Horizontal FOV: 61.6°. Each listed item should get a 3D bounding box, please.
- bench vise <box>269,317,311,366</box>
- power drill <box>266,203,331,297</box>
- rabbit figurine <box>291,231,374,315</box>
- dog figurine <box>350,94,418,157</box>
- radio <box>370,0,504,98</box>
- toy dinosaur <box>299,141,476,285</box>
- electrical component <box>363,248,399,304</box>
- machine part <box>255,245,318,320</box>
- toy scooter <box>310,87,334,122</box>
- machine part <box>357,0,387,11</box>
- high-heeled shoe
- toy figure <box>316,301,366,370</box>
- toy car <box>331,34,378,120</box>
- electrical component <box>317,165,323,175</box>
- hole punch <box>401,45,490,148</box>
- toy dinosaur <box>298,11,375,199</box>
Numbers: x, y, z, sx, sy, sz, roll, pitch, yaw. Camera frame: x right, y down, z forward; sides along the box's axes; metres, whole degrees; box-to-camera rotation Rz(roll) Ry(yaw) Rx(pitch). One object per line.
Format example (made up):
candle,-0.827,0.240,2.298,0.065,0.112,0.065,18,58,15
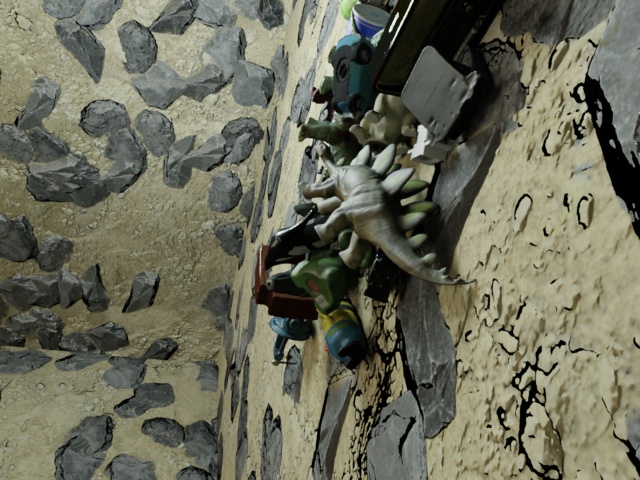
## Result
bench vise,-0.090,0.240,1.530,0.224,0.129,0.240,-121,49,-67
power drill,-0.021,0.025,1.190,0.086,0.232,0.207,-18,67,43
rabbit figurine,0.044,0.041,1.092,0.170,0.121,0.159,-40,-10,-31
dog figurine,0.147,-0.271,1.032,0.172,0.121,0.190,-31,38,67
radio,0.177,-0.328,0.845,0.229,0.131,0.073,120,154,-52
toy dinosaur,0.090,-0.052,0.917,0.198,0.105,0.472,-40,46,13
electrical component,0.118,0.055,0.989,0.119,0.048,0.074,-56,-16,-66
machine part,-0.060,0.097,1.338,0.087,0.201,0.201,110,161,-45
toy scooter,0.039,-0.335,1.357,0.075,0.135,0.184,123,151,-54
machine part,0.101,-0.505,1.333,0.243,0.079,0.079,114,159,-44
high-heeled shoe,-0.002,-0.003,1.136,0.145,0.248,0.086,-51,61,22
toy figure,0.050,0.191,1.106,0.180,0.089,0.082,-130,36,-66
toy car,0.085,-0.320,1.066,0.109,0.103,0.161,16,108,62
electrical component,0.012,-0.163,1.526,0.078,0.045,0.102,124,151,-55
hole punch,0.203,-0.223,0.817,0.116,0.092,0.142,59,143,25
toy dinosaur,0.075,-0.280,1.165,0.131,0.192,0.404,-107,38,-85
